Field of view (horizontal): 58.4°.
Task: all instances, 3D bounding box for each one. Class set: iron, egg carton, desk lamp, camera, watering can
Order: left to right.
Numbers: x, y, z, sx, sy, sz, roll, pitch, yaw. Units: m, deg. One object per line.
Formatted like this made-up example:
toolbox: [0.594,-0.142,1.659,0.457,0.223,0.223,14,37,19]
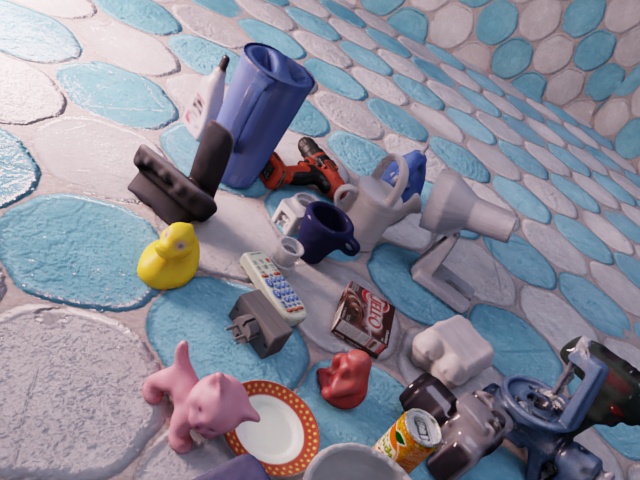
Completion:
watering can: [0.113,-0.079,1.089,0.173,0.194,0.100,-5,48,-44]
iron: [0.172,-0.126,1.252,0.118,0.141,0.259,36,33,5]
egg carton: [0.220,0.186,0.950,0.151,0.069,0.107,-12,53,-48]
camera: [0.192,0.247,0.815,0.144,0.100,0.136,-15,55,-49]
desk lamp: [0.263,-0.004,1.103,0.203,0.213,0.118,37,33,6]

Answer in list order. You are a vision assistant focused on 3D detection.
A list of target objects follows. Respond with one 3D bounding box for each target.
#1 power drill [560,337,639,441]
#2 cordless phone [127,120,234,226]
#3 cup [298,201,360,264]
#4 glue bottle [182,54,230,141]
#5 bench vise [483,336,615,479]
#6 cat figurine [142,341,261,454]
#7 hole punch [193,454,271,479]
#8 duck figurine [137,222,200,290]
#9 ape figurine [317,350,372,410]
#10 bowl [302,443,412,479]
power drill: [0.439,0.277,0.890,0.076,0.208,0.229,-1,46,-42]
cordless phone: [-0.206,-0.124,0.882,0.147,0.185,0.094,36,33,6]
cup: [0.009,0.004,0.984,0.117,0.095,0.092,43,34,15]
glue bottle: [-0.209,-0.277,1.091,0.037,0.173,0.078,-11,52,-47]
bench vise: [0.365,0.256,0.842,0.207,0.219,0.122,42,33,13]
cat figurine: [-0.127,0.168,0.627,0.067,0.117,0.127,-12,53,-48]
hole punch: [-0.091,0.276,0.541,0.101,0.091,0.108,-3,47,-43]
duck figurine: [-0.200,0.011,0.801,0.077,0.086,0.105,37,33,6]
ape figurine: [0.039,0.182,0.776,0.076,0.092,0.078,40,33,11]
bowl: [0.038,0.313,0.619,0.168,0.074,0.167,23,34,-16]
